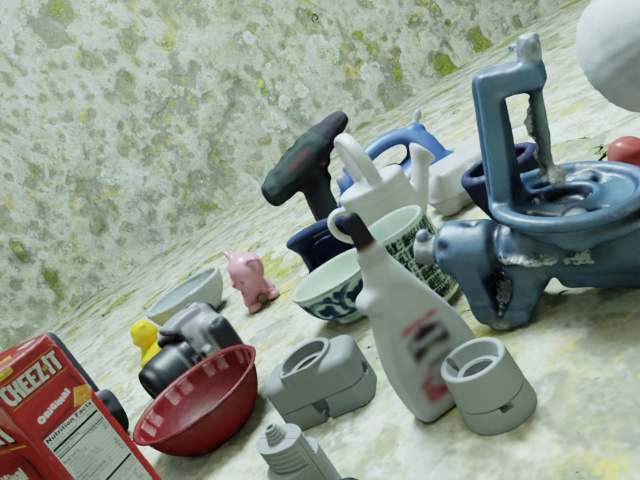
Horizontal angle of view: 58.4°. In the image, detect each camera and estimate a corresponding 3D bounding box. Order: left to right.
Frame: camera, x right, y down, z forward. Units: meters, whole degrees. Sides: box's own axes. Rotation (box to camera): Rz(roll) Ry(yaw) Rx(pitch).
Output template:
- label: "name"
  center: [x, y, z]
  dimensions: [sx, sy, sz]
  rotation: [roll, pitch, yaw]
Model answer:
- label: "camera"
  center: [-0.199, 0.161, 0.819]
  dimensions: [0.137, 0.101, 0.142]
  rotation: [-41, 16, -34]

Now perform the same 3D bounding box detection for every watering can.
- label: "watering can"
  center: [0.085, -0.071, 0.816]
  dimensions: [0.173, 0.194, 0.100]
  rotation: [-38, 14, -24]

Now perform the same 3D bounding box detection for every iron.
- label: "iron"
  center: [0.116, -0.117, 1.034]
  dimensions: [0.258, 0.141, 0.118]
  rotation: [-32, 13, -3]

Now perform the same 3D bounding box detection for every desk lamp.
- label: "desk lamp"
  center: [0.331, -0.137, 0.451]
  dimensions: [0.118, 0.214, 0.203]
  rotation: [-35, 13, -13]

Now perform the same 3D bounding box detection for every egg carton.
- label: "egg carton"
  center: [0.225, -0.099, 0.875]
  dimensions: [0.150, 0.069, 0.107]
  rotation: [-31, 13, 4]

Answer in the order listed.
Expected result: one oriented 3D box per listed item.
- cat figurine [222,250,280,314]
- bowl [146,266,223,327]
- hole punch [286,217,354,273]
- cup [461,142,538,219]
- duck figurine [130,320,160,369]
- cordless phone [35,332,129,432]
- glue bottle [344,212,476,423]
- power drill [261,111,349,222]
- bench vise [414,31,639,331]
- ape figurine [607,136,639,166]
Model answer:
- label: "cat figurine"
  center: [-0.127, 0.059, 0.992]
  dimensions: [0.067, 0.118, 0.127]
  rotation: [-35, 13, -11]
- label: "bowl"
  center: [-0.252, 0.126, 1.128]
  dimensions: [0.167, 0.075, 0.167]
  rotation: [-30, 13, 8]
- label: "hole punch"
  center: [0.009, 0.003, 0.946]
  dimensions: [0.108, 0.091, 0.101]
  rotation: [-27, 14, 18]
- label: "cup"
  center: [0.218, -0.046, 0.638]
  dimensions: [0.091, 0.095, 0.118]
  rotation: [-27, 14, 21]
- label: "duck figurine"
  center: [-0.297, 0.179, 1.009]
  dimensions: [0.104, 0.086, 0.078]
  rotation: [-15, 21, 51]
- label: "cordless phone"
  center: [-0.347, 0.224, 0.737]
  dimensions: [0.148, 0.185, 0.094]
  rotation: [-40, 16, -32]
- label: "glue bottle"
  center: [0.064, 0.054, 0.447]
  dimensions: [0.078, 0.173, 0.037]
  rotation: [-36, 14, -18]
- label: "power drill"
  center: [0.009, -0.108, 1.094]
  dimensions: [0.230, 0.208, 0.075]
  rotation: [-37, 14, -23]
- label: "bench vise"
  center: [0.155, -0.035, 0.461]
  dimensions: [0.207, 0.220, 0.121]
  rotation: [-27, 14, 19]
- label: "ape figurine"
  center: [0.283, -0.049, 0.505]
  dimensions: [0.078, 0.092, 0.076]
  rotation: [-38, 14, -23]
